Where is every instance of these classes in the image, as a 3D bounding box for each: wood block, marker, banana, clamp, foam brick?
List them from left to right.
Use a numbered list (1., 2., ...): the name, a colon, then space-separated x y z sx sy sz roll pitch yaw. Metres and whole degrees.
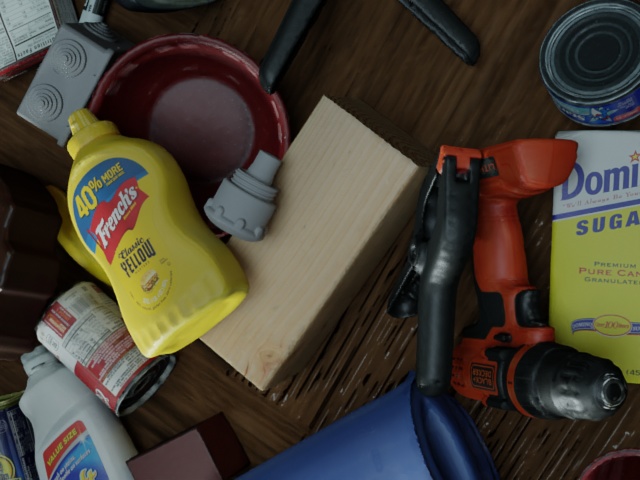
1. marker: -0.176 -0.234 0.893 0.020 0.020 0.121 23 102 17
2. banana: -0.158 0.011 0.899 0.198 0.037 0.069 16 84 17
3. foam brick: -0.109 0.185 0.885 0.078 0.053 0.051 -29 84 19
4. wood block: -0.005 0.001 0.812 0.091 0.090 0.206 38 106 14
5. clamp: 0.034 -0.214 0.798 0.164 0.036 0.210 -1 84 -1
6. clamp: 0.083 0.021 0.746 0.039 0.120 0.171 -1 126 -15

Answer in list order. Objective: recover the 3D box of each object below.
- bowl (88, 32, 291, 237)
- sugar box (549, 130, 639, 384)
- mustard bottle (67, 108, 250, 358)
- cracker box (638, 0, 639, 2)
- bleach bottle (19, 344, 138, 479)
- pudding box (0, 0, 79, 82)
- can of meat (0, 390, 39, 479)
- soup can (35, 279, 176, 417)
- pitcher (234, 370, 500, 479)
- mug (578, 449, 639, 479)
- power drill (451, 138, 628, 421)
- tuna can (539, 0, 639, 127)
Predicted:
1. bowl: -0.100 -0.083 0.846 0.162 0.055 0.162 1 103 6
2. sugar box: 0.212 0.010 0.757 0.093 0.048 0.176 2 96 20
3. mustard bottle: -0.135 -0.017 0.788 0.096 0.058 0.192 -39 74 28
4. cracker box: 0.205 -0.285 0.722 0.214 0.072 0.164 45 108 10
5. bleach bottle: -0.197 0.210 0.915 0.103 0.068 0.251 -30 81 19
6. pudding box: -0.261 -0.204 0.916 0.090 0.039 0.113 -18 90 20
7. can of meat: -0.299 0.188 0.953 0.102 0.057 0.084 -15 92 21
8. soup can: -0.180 0.090 0.895 0.102 0.068 0.068 40 106 13
9. pitcher: 0.009 0.216 0.796 0.243 0.149 0.145 -30 91 21
10. mug: 0.229 0.210 0.748 0.117 0.081 0.093 44 107 12
11. power drill: 0.142 0.027 0.731 0.057 0.185 0.187 0 88 -23
12. tuna can: 0.197 -0.124 0.740 0.086 0.033 0.086 -12 64 25
